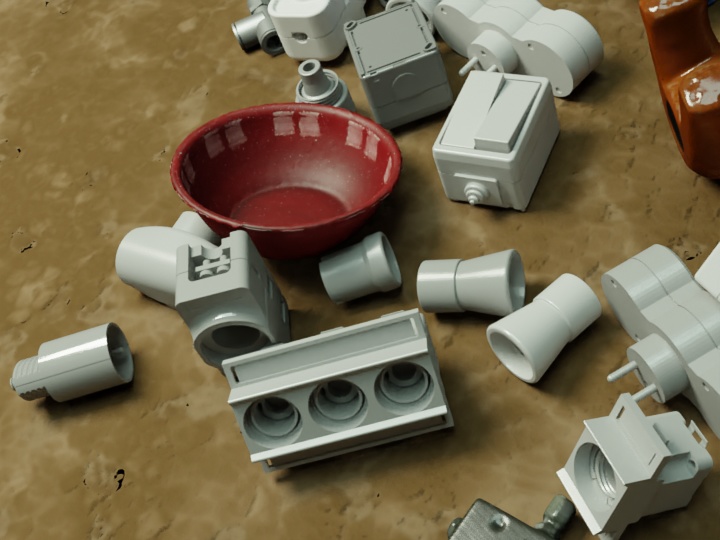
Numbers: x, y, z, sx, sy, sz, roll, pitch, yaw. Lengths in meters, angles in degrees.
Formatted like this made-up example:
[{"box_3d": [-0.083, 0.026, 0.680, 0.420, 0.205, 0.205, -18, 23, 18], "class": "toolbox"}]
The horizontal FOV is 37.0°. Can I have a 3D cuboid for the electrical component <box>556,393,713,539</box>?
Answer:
[{"box_3d": [0.148, 0.105, 0.573, 0.064, 0.081, 0.042, -7, 46, -24], "class": "electrical component"}]

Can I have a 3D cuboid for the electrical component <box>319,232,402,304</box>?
[{"box_3d": [0.000, 0.000, 0.730, 0.046, 0.040, 0.040, -20, 49, 11], "class": "electrical component"}]

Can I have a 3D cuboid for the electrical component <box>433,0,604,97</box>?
[{"box_3d": [0.106, -0.167, 0.811, 0.138, 0.052, 0.074, 33, 70, 36], "class": "electrical component"}]

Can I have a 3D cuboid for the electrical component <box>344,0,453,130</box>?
[{"box_3d": [0.029, -0.160, 0.833, 0.062, 0.061, 0.096, -20, 42, 4], "class": "electrical component"}]

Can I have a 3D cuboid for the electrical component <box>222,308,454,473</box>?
[{"box_3d": [-0.012, 0.069, 0.659, 0.121, 0.078, 0.063, -15, 21, 8], "class": "electrical component"}]

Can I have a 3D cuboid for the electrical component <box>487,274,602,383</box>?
[{"box_3d": [0.116, 0.033, 0.662, 0.065, 0.044, 0.044, -38, 51, -17], "class": "electrical component"}]

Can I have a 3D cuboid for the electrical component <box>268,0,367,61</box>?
[{"box_3d": [-0.032, -0.222, 0.900, 0.054, 0.059, 0.095, 6, 56, 24], "class": "electrical component"}]

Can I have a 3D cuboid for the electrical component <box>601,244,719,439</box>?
[{"box_3d": [0.179, 0.051, 0.616, 0.074, 0.052, 0.138, -30, 50, -5], "class": "electrical component"}]

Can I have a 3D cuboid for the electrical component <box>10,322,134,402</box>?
[{"box_3d": [-0.204, 0.068, 0.746, 0.081, 0.043, 0.043, -17, 50, 7], "class": "electrical component"}]

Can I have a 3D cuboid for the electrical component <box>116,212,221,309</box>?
[{"box_3d": [-0.124, -0.015, 0.782, 0.077, 0.044, 0.079, 15, 60, 29], "class": "electrical component"}]

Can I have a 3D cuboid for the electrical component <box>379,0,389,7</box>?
[{"box_3d": [0.046, -0.280, 0.916, 0.096, 0.061, 0.061, -23, 50, 2], "class": "electrical component"}]

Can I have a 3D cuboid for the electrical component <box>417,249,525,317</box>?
[{"box_3d": [0.070, 0.010, 0.696, 0.065, 0.044, 0.044, -2, 53, 24], "class": "electrical component"}]

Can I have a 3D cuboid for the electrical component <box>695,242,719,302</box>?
[{"box_3d": [0.246, 0.010, 0.600, 0.075, 0.083, 0.047, 50, 124, 34], "class": "electrical component"}]

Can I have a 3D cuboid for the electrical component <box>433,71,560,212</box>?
[{"box_3d": [0.093, -0.089, 0.750, 0.062, 0.061, 0.096, 11, 58, 27], "class": "electrical component"}]

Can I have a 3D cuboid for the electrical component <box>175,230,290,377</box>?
[{"box_3d": [-0.082, 0.027, 0.704, 0.050, 0.089, 0.055, -14, 50, 9], "class": "electrical component"}]

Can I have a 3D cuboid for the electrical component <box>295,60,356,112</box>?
[{"box_3d": [-0.030, -0.134, 0.828, 0.043, 0.062, 0.043, -10, 51, 13], "class": "electrical component"}]

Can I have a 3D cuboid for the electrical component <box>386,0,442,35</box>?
[{"box_3d": [0.052, -0.223, 0.880, 0.045, 0.045, 0.055, 14, 59, 28], "class": "electrical component"}]
